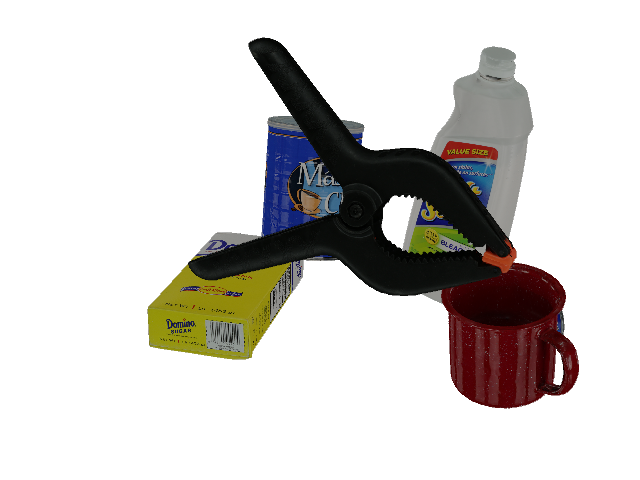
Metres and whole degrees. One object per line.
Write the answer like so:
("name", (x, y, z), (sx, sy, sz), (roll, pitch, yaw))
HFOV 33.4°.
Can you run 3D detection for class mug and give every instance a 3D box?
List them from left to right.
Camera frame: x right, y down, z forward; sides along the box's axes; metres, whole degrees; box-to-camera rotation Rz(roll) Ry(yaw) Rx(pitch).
("mug", (0.149, 0.079, 0.818), (0.093, 0.081, 0.117), (-28, 37, -33))

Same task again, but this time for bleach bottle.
("bleach bottle", (0.134, -0.059, 0.979), (0.103, 0.251, 0.068), (27, 40, 27))

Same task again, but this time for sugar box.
("sugar box", (-0.081, 0.045, 0.974), (0.093, 0.048, 0.176), (7, 26, 12))

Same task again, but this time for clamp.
("clamp", (0.024, -0.032, 0.675), (0.210, 0.165, 0.036), (14, 15, 14))

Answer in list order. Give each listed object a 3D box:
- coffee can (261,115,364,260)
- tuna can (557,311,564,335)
("coffee can", (-0.010, -0.058, 1.143), (0.103, 0.140, 0.103), (4, 12, -1))
("tuna can", (0.227, 0.075, 1.157), (0.033, 0.086, 0.086), (-18, 4, -13))
